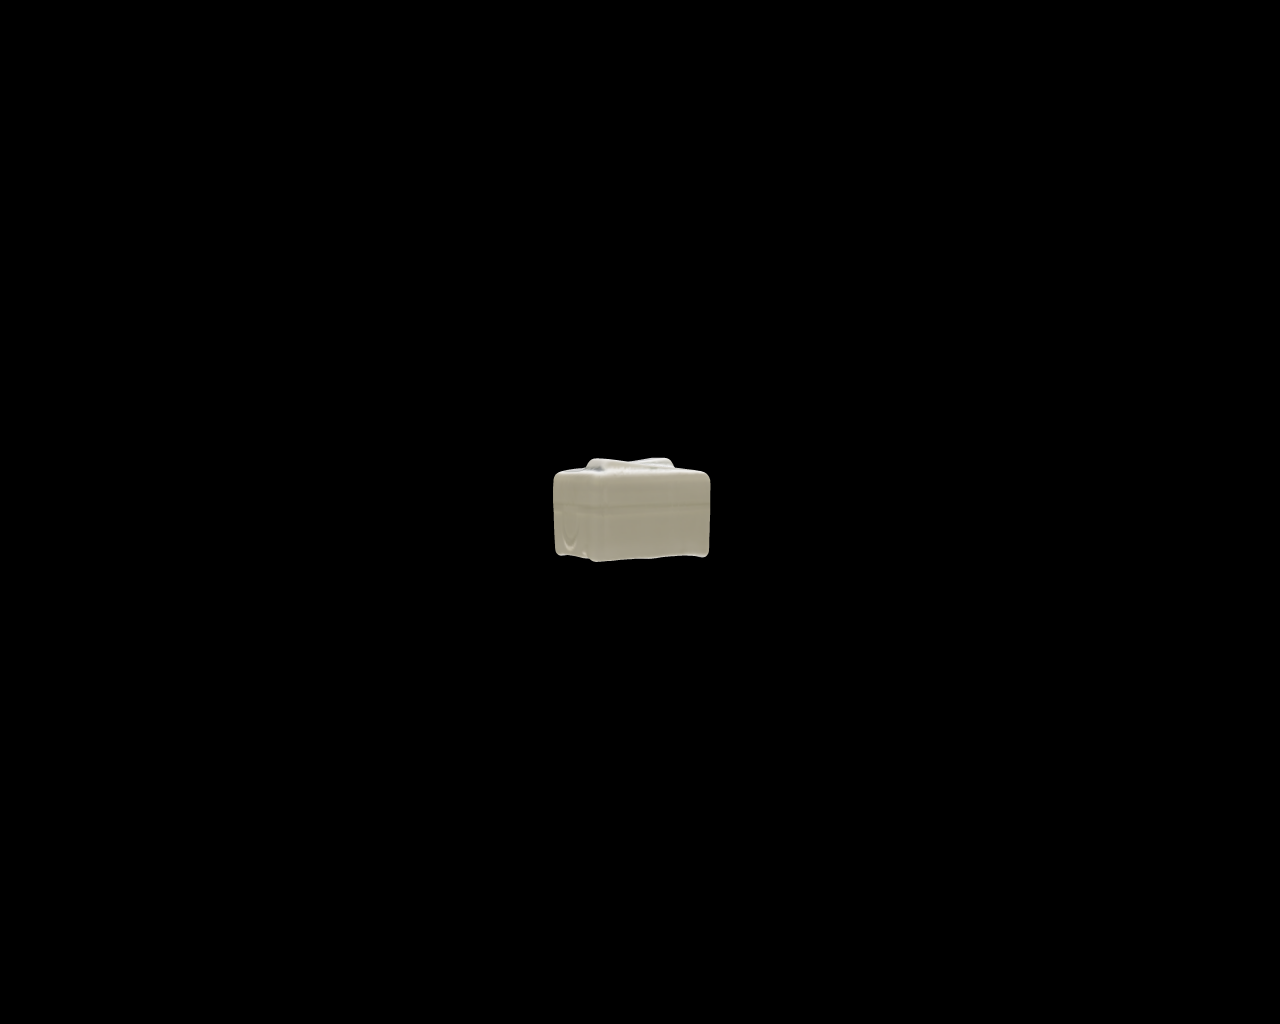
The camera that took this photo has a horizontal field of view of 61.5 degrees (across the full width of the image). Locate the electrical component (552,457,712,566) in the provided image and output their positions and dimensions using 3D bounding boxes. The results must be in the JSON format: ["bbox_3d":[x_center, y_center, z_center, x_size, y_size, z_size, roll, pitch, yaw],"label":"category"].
[{"bbox_3d":[0.001,-0.003,0.650,0.096,0.061,0.061,-2,4,-27],"label":"electrical component"}]
